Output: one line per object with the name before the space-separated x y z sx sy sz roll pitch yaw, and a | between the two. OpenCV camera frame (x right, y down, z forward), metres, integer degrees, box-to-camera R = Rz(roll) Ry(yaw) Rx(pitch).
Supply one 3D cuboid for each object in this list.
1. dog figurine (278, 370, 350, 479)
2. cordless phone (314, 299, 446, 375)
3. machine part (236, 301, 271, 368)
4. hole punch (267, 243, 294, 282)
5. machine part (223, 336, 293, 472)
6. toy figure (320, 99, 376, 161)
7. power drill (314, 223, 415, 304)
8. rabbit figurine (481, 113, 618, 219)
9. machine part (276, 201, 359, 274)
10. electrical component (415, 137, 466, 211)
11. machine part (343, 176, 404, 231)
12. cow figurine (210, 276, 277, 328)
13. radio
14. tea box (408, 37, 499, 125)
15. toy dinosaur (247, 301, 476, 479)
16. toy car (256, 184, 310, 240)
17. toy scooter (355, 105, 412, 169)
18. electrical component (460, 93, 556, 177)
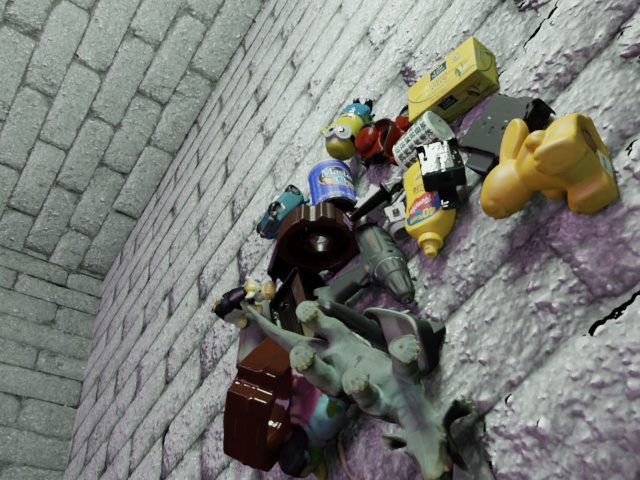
dog figurine | 0.002 0.306 0.936 0.109 0.191 0.219 22 116 26
cordless phone | 0.089 0.134 0.839 0.147 0.184 0.088 2 65 60
machine part | -0.156 0.230 1.295 0.079 0.079 0.243 -39 38 40
hole punch | -0.066 0.051 1.294 0.115 0.092 0.142 88 -163 -79
machine part | -0.089 0.283 0.957 0.201 0.087 0.200 -33 -47 -60
toy figure | 0.075 -0.262 1.271 0.082 0.089 0.180 -13 33 43
power drill | 0.077 0.085 1.010 0.207 0.086 0.232 -53 28 29
rabbit figurine | 0.294 -0.100 0.744 0.173 0.122 0.162 -39 33 41
machine part | -0.002 -0.003 1.127 0.179 0.179 0.056 -44 33 34
electrical component | 0.205 -0.110 0.901 0.075 0.047 0.119 -9 54 14
machine part | 0.104 -0.073 1.041 0.139 0.039 0.084 -37 -6 4
cow figurine | -0.176 0.133 1.236 0.167 0.098 0.068 -41 37 34
radio | -0.036 0.172 1.138 0.131 0.073 0.230 -52 29 22
tea box | 0.250 -0.289 1.026 0.169 0.068 0.098 -36 40 44
toy dinosaur | 0.060 0.200 0.779 0.131 0.192 0.405 -44 37 -19
toy car | -0.067 -0.047 1.205 0.109 0.103 0.162 -56 1 28
toy scooter | 0.139 -0.202 1.141 0.184 0.075 0.135 -20 51 48
electrical component | 0.294 -0.164 0.864 0.134 0.058 0.115 -62 26 5
